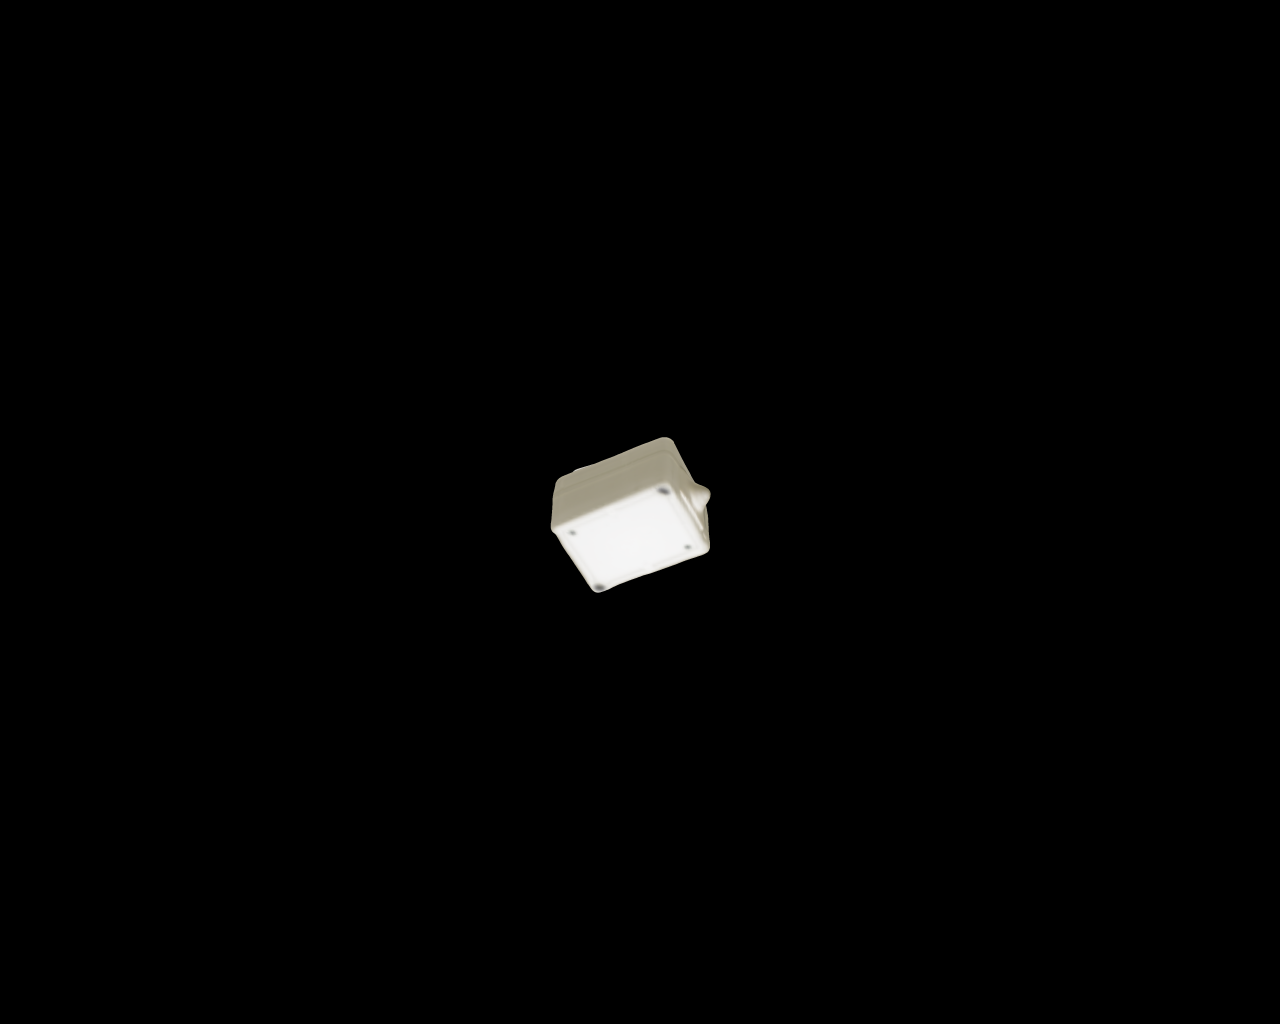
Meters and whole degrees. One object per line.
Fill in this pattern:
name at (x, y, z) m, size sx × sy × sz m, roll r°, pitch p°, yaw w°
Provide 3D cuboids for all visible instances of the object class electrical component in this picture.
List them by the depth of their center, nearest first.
electrical component at (0.001, -0.003, 0.650) m, size 0.096 × 0.061 × 0.061 m, roll -21°, pitch 34°, yaw 15°
